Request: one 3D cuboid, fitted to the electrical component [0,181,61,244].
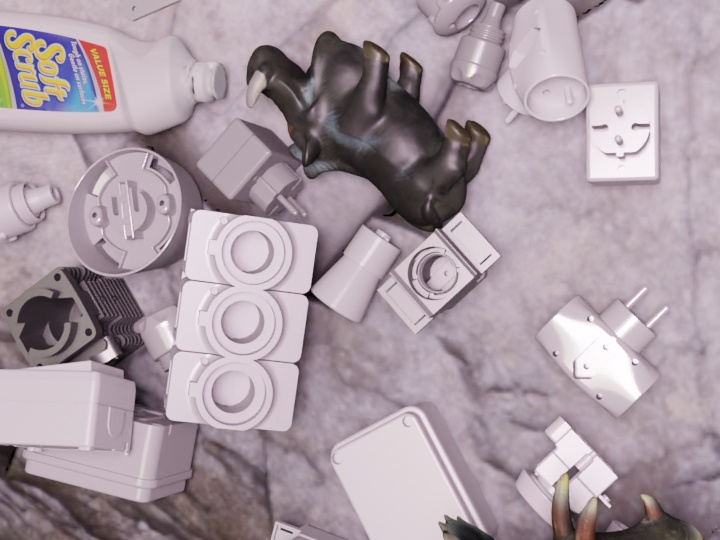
[{"bbox_3d":[-0.274,-0.052,0.870,0.062,0.048,0.048,-19,84,10],"label":"electrical component"}]

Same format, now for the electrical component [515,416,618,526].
[{"bbox_3d":[0.141,0.143,0.738,0.055,0.048,0.066,-44,78,5],"label":"electrical component"}]

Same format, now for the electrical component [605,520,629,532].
[{"bbox_3d":[0.164,0.200,0.731,0.043,0.043,0.062,31,97,15],"label":"electrical component"}]

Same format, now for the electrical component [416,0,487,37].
[{"bbox_3d":[0.057,-0.202,0.768,0.048,0.048,0.062,-43,71,13],"label":"electrical component"}]

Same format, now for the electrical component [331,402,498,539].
[{"bbox_3d":[0.038,0.159,0.763,0.078,0.057,0.113,-30,81,15],"label":"electrical component"}]

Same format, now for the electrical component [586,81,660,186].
[{"bbox_3d":[0.174,-0.092,0.713,0.047,0.077,0.065,0,89,17],"label":"electrical component"}]

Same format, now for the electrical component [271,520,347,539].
[{"bbox_3d":[-0.034,0.218,0.782,0.081,0.064,0.042,16,95,17],"label":"electrical component"}]

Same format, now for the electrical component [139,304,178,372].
[{"bbox_3d":[-0.140,0.060,0.827,0.043,0.043,0.062,-28,83,15],"label":"electrical component"}]

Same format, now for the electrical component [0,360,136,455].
[{"bbox_3d":[-0.215,0.097,0.760,0.096,0.062,0.061,0,77,15],"label":"electrical component"}]

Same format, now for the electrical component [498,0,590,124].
[{"bbox_3d":[0.121,-0.133,0.739,0.079,0.043,0.077,-50,31,47],"label":"electrical component"}]

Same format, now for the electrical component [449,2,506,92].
[{"bbox_3d":[0.088,-0.159,0.763,0.035,0.035,0.061,21,94,16],"label":"electrical component"}]

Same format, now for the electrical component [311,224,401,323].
[{"bbox_3d":[0.000,0.000,0.786,0.044,0.044,0.065,36,95,15],"label":"electrical component"}]

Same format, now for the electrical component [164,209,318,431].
[{"bbox_3d":[-0.088,0.036,0.782,0.089,0.062,0.150,8,92,-13],"label":"electrical component"}]

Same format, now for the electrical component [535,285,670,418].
[{"bbox_3d":[0.174,0.046,0.729,0.077,0.043,0.079,46,101,13],"label":"electrical component"}]

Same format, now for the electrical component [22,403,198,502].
[{"bbox_3d":[-0.190,0.134,0.824,0.113,0.078,0.057,10,90,17],"label":"electrical component"}]

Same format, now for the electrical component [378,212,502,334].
[{"bbox_3d":[0.058,0.002,0.755,0.081,0.064,0.042,-43,79,13],"label":"electrical component"}]

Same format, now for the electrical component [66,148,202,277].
[{"bbox_3d":[-0.173,-0.044,0.827,0.099,0.064,0.099,0,89,17],"label":"electrical component"}]

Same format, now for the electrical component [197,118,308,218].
[{"bbox_3d":[-0.068,-0.066,0.794,0.076,0.066,0.047,45,102,13],"label":"electrical component"}]
